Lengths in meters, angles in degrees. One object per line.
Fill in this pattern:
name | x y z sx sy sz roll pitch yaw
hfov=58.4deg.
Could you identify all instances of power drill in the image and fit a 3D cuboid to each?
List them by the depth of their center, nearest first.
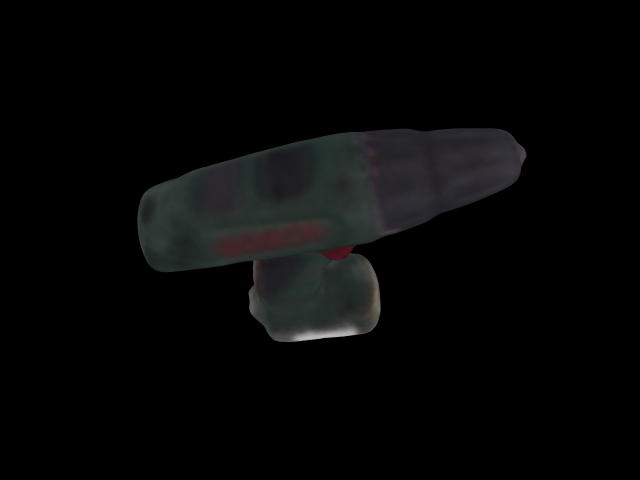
power drill | 0.004 0.001 0.400 0.229 0.208 0.075 -6 63 -3
